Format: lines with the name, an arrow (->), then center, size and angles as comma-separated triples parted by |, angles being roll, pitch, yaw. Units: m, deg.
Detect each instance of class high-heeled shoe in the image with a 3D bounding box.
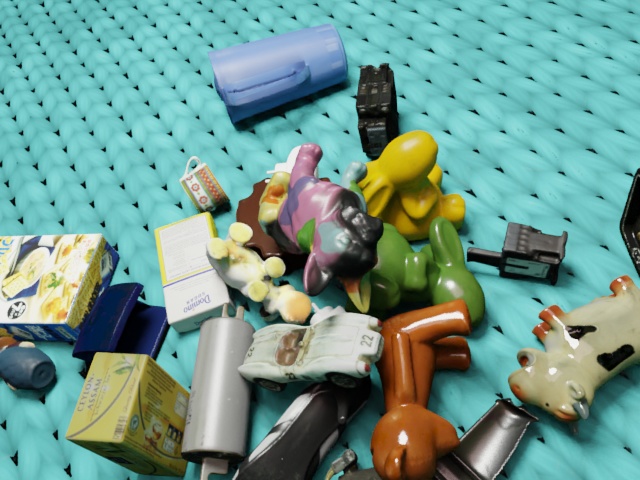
high-heeled shoe -> -0.032, 0.243, 0.639 | 0.086, 0.145, 0.248 | 43, 98, -4

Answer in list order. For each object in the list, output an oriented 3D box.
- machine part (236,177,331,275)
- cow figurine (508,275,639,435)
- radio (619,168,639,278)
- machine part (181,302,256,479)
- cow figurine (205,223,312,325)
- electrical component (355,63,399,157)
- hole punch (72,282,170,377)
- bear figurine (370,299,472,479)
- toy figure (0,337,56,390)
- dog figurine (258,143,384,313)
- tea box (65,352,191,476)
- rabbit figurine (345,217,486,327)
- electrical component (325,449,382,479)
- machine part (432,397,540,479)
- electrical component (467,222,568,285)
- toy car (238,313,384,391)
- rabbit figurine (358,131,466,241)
machine part -> -0.046, -0.032, 0.830 | 0.179, 0.056, 0.179 | -7, 53, 10
cow figurine -> 0.305, 0.134, 0.616 | 0.195, 0.085, 0.127 | -22, 51, -7
radio -> 0.431, 0.032, 0.625 | 0.073, 0.131, 0.230 | -8, 54, 10
machine part -> -0.125, 0.188, 0.678 | 0.079, 0.079, 0.243 | -5, 55, 10
cow figurine -> -0.088, 0.059, 0.753 | 0.167, 0.098, 0.068 | 46, 65, 0
electrical component -> 0.096, -0.203, 0.881 | 0.058, 0.114, 0.134 | -4, 55, 16
hole punch -> -0.290, 0.121, 0.761 | 0.116, 0.092, 0.142 | 2, 60, 19
bear figurine -> 0.116, 0.176, 0.591 | 0.132, 0.120, 0.196 | -9, 44, 7
toy figure -> -0.452, 0.175, 0.778 | 0.155, 0.057, 0.064 | 11, 52, 26
dog figurine -> -0.001, -0.002, 0.648 | 0.191, 0.108, 0.219 | -43, 36, 36
tea box -> -0.208, 0.208, 0.626 | 0.068, 0.169, 0.098 | -1, 54, 12
rabbit figurine -> 0.135, 0.055, 0.711 | 0.170, 0.121, 0.159 | 21, 54, 5
electrical component -> 0.048, 0.284, 0.589 | 0.078, 0.045, 0.102 | -12, 53, 7
machine part -> 0.181, 0.233, 0.600 | 0.139, 0.039, 0.084 | -40, 51, -14
electrical component -> 0.260, 0.017, 0.714 | 0.119, 0.074, 0.048 | 9, 59, 22
toy car -> -0.013, 0.129, 0.616 | 0.202, 0.056, 0.073 | -17, 39, 40
rabbit figurine -> 0.117, -0.084, 0.757 | 0.162, 0.173, 0.122 | -11, 58, 0
